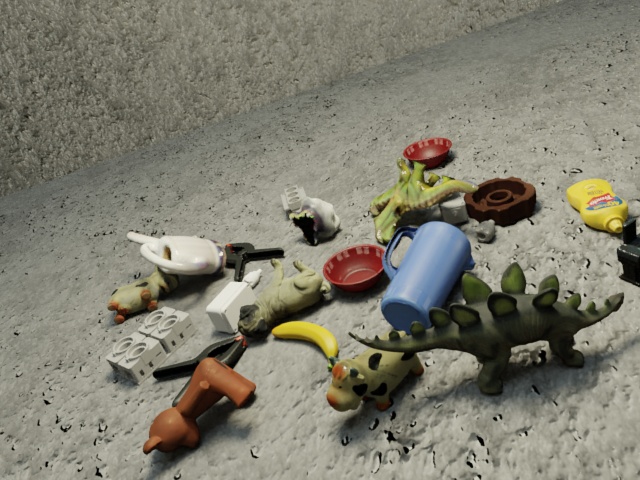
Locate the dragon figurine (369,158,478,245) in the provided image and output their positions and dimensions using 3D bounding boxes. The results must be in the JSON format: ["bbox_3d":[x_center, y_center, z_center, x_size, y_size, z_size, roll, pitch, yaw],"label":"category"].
[{"bbox_3d":[0.238,-0.087,1.362,0.242,0.121,0.414,-58,21,4],"label":"dragon figurine"}]

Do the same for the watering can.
[{"bbox_3d":[-0.407,0.031,1.470,0.224,0.103,0.350,6,12,-38],"label":"watering can"}]

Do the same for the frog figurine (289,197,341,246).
[{"bbox_3d":[0.005,-0.076,1.503,0.138,0.120,0.162,35,42,17],"label":"frog figurine"}]
